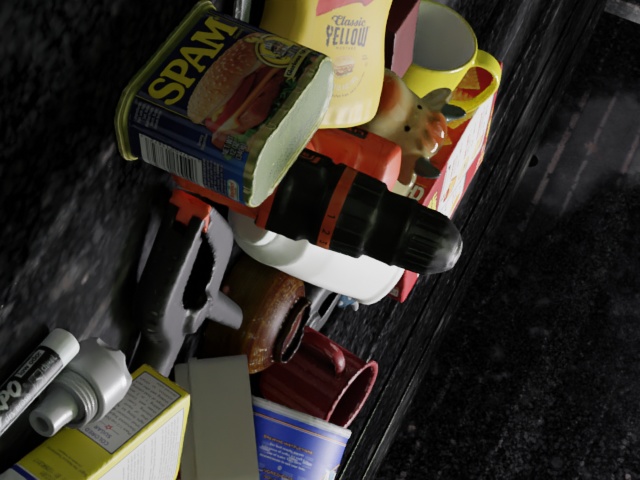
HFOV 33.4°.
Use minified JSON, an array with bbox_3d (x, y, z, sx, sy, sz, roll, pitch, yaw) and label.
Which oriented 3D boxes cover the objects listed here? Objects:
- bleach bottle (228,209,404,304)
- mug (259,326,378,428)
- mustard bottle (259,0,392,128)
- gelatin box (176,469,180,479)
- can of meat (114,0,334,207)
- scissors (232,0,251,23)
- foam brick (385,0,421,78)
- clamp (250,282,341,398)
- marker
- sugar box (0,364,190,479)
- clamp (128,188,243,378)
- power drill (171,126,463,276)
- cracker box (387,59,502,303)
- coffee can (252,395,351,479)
[{"bbox_3d":[-0.006,0.001,0.845,0.068,0.103,0.250,-52,165,7],"label":"bleach bottle"},{"bbox_3d":[-0.003,0.128,1.010,0.093,0.082,0.117,-47,157,-29],"label":"mug"},{"bbox_3d":[0.009,-0.168,0.669,0.096,0.058,0.192,-6,117,-36],"label":"mustard bottle"},{"bbox_3d":[-0.104,0.164,0.919,0.089,0.030,0.073,-57,165,-34],"label":"gelatin box"},{"bbox_3d":[-0.050,-0.075,0.591,0.102,0.084,0.057,-57,164,-32],"label":"can of meat"},{"bbox_3d":[-0.047,-0.164,0.597,0.096,0.016,0.202,-39,150,-60],"label":"scissors"},{"bbox_3d":[0.046,-0.167,0.879,0.051,0.053,0.078,-58,164,-30],"label":"foam brick"},{"bbox_3d":[-0.022,0.077,1.069,0.171,0.039,0.120,-53,167,-34],"label":"clamp"},{"bbox_3d":[-0.169,0.091,0.558,0.121,0.020,0.020,-53,162,-43],"label":"marker"},{"bbox_3d":[-0.153,0.159,0.638,0.175,0.048,0.093,-35,148,-45],"label":"sugar box"},{"bbox_3d":[-0.091,0.041,0.737,0.164,0.036,0.210,-49,161,-47],"label":"clamp"},{"bbox_3d":[0.009,-0.040,0.709,0.187,0.184,0.057,-52,164,-76],"label":"power drill"},{"bbox_3d":[0.106,-0.069,1.089,0.213,0.072,0.164,-57,163,-29],"label":"cracker box"},{"bbox_3d":[-0.044,0.213,0.912,0.102,0.103,0.140,57,51,-74],"label":"coffee can"}]
